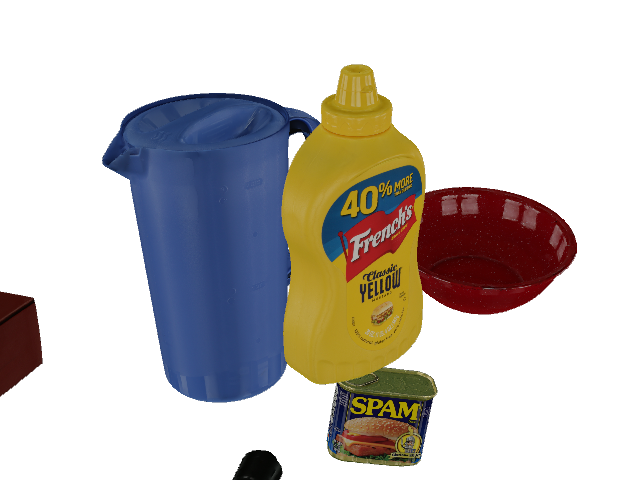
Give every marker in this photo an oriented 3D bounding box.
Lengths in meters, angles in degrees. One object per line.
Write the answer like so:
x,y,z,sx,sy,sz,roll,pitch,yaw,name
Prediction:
-0.041,0.121,0.420,0.020,0.020,0.121,0,23,18,marker

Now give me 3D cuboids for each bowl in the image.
0.137,0.016,0.928,0.162,0.055,0.162,1,33,-1,bowl

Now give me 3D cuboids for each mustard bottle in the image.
0.021,-0.012,0.643,0.096,0.192,0.058,-20,34,-32,mustard bottle

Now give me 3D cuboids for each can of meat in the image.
0.060,0.178,1.079,0.102,0.084,0.057,7,18,-6,can of meat

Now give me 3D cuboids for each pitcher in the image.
-0.076,0.005,0.887,0.149,0.243,0.144,6,28,17,pitcher

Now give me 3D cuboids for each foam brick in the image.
-0.233,0.073,0.715,0.053,0.051,0.078,9,28,24,foam brick
